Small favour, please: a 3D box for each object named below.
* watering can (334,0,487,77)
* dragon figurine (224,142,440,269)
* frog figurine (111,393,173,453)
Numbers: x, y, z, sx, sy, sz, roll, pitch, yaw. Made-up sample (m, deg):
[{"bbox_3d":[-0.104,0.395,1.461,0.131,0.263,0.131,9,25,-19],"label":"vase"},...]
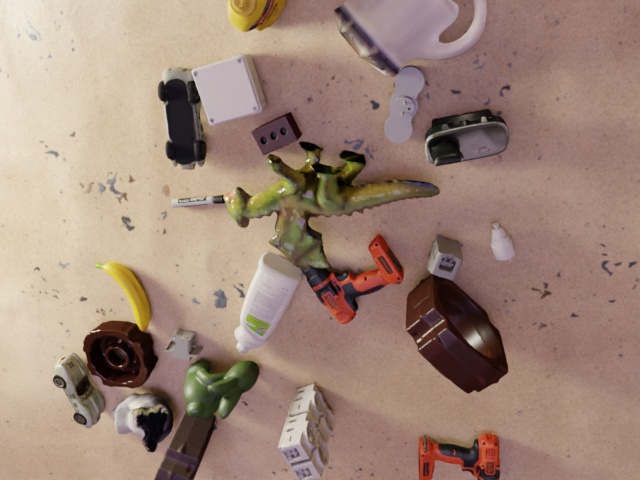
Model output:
[{"bbox_3d":[0.112,-0.425,0.854,0.222,0.105,0.348,-41,87,21],"label":"watering can"},{"bbox_3d":[0.003,-0.051,1.012,0.411,0.124,0.238,16,118,5],"label":"dragon figurine"},{"bbox_3d":[-0.449,0.448,1.305,0.159,0.125,0.135,-7,127,51],"label":"frog figurine"}]
